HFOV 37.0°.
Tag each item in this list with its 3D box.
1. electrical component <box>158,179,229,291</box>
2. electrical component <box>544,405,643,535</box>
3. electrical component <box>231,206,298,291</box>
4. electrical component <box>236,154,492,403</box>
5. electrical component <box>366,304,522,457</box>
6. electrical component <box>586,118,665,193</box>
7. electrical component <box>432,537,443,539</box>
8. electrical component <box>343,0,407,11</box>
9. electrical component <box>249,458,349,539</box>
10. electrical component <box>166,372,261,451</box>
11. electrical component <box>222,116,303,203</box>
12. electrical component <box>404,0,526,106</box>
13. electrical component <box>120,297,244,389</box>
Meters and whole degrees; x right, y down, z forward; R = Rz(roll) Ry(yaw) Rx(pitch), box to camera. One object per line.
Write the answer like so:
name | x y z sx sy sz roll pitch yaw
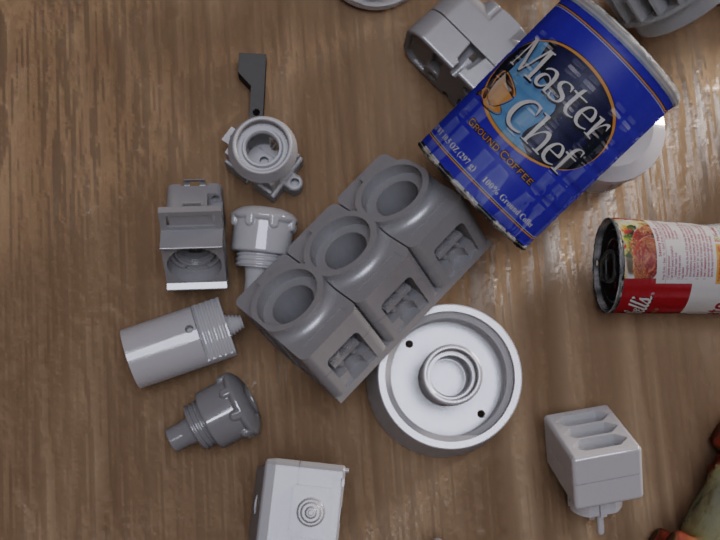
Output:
electrical component | -0.114 -0.024 0.744 0.042 0.081 0.063 -2 51 -5
electrical component | 0.160 0.143 0.737 0.047 0.065 0.076 -9 110 -5
electrical component | -0.070 -0.013 0.759 0.048 0.048 0.062 6 86 -2
electrical component | 0.000 0.000 0.730 0.150 0.061 0.089 -46 44 -9
electrical component | 0.060 0.074 0.742 0.108 0.060 0.108 1 80 -3
electrical component | 0.176 -0.098 0.784 0.080 0.051 0.080 1 80 -3
electrical component | 0.070 0.211 0.727 0.062 0.048 0.048 17 79 -7
electrical component | 0.012 -0.239 0.800 0.080 0.051 0.080 1 80 -3
electrical component | -0.042 0.156 0.703 0.061 0.096 0.061 6 79 -1
electrical component | -0.102 0.103 0.737 0.062 0.048 0.048 -28 82 0
electrical component | -0.069 -0.081 0.765 0.066 0.055 0.048 35 80 3
electrical component | 0.086 -0.155 0.788 0.059 0.053 0.095 -43 85 -9
electrical component | -0.120 0.049 0.745 0.081 0.043 0.043 -19 81 -6
